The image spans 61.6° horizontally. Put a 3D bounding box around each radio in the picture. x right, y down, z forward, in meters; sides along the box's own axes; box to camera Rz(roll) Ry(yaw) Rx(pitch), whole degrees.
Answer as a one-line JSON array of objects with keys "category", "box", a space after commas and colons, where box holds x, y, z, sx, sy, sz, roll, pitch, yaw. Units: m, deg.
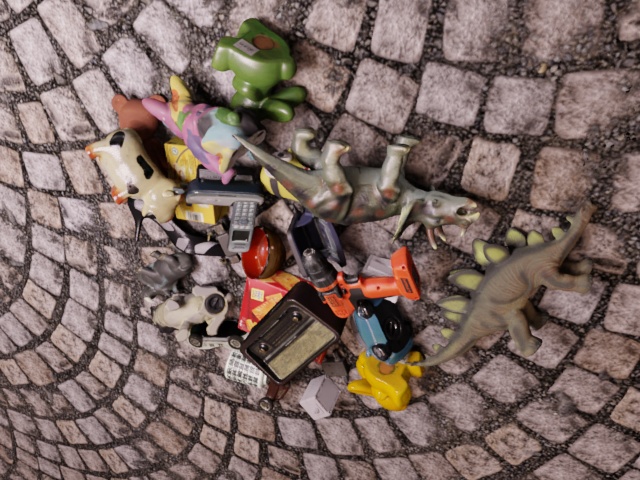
[{"category": "radio", "box": [-0.060, 0.195, 1.120, 0.131, 0.073, 0.229, 40, 124, -5]}]

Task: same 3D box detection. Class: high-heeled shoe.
[{"category": "high-heeled shoe", "box": [-0.305, -0.047, 1.193, 0.249, 0.086, 0.145, 11, 90, -6]}]

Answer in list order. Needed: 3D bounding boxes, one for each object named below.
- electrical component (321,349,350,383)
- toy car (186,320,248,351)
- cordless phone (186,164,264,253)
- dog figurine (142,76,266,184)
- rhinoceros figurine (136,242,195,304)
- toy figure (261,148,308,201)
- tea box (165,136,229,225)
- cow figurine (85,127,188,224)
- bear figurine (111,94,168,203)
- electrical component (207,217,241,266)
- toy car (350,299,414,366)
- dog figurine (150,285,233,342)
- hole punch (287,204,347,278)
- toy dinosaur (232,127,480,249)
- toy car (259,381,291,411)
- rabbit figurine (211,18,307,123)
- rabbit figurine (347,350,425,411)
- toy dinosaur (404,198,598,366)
[{"category": "electrical component", "box": [0.034, 0.296, 1.259, 0.063, 0.021, 0.093, -9, 115, 27]}, {"category": "toy car", "box": [-0.235, 0.226, 1.297, 0.202, 0.073, 0.056, -3, 130, 24]}, {"category": "cordless phone", "box": [-0.191, -0.050, 1.058, 0.147, 0.089, 0.184, 1, 130, -16]}, {"category": "dog figurine", "box": [-0.210, -0.211, 0.950, 0.219, 0.108, 0.191, 40, 163, 3]}, {"category": "rhinoceros figurine", "box": [-0.370, 0.080, 1.278, 0.190, 0.073, 0.112, -34, 112, 32]}, {"category": "toy figure", "box": [-0.028, -0.104, 1.016, 0.180, 0.082, 0.089, 22, 124, 7]}, {"category": "tea box", "box": [-0.250, -0.125, 1.104, 0.098, 0.068, 0.169, 11, 121, 16]}, {"category": "cow figurine", "box": [-0.337, -0.120, 1.023, 0.127, 0.085, 0.194, -26, 105, 4]}, {"category": "bear figurine", "box": [-0.361, -0.186, 1.084, 0.120, 0.132, 0.195, 2, 127, -8]}, {"category": "electrical component", "box": [-0.204, 0.004, 1.149, 0.045, 0.078, 0.102, -21, 115, 6]}, {"category": "toy car", "box": [0.113, 0.177, 1.110, 0.103, 0.109, 0.161, -21, 101, 49]}, {"category": "dog figurine", "box": [-0.312, 0.165, 1.300, 0.191, 0.172, 0.121, -4, 93, 64]}, {"category": "hole punch", "box": [-0.002, -0.003, 1.045, 0.092, 0.116, 0.142, -18, 116, 13]}, {"category": "toy dinosaur", "box": [0.056, -0.084, 0.913, 0.405, 0.131, 0.192, 4, 112, -2]}, {"category": "toy car", "box": [-0.092, 0.334, 1.292, 0.053, 0.089, 0.202, 26, 124, 12]}, {"category": "rabbit figurine", "box": [-0.102, -0.274, 0.948, 0.159, 0.121, 0.170, 25, 144, 0]}, {"category": "rabbit figurine", "box": [0.143, 0.318, 1.174, 0.163, 0.122, 0.173, 5, 139, 23]}, {"category": "toy dinosaur", "box": [0.327, 0.109, 0.981, 0.199, 0.105, 0.471, 35, 117, 10]}]
